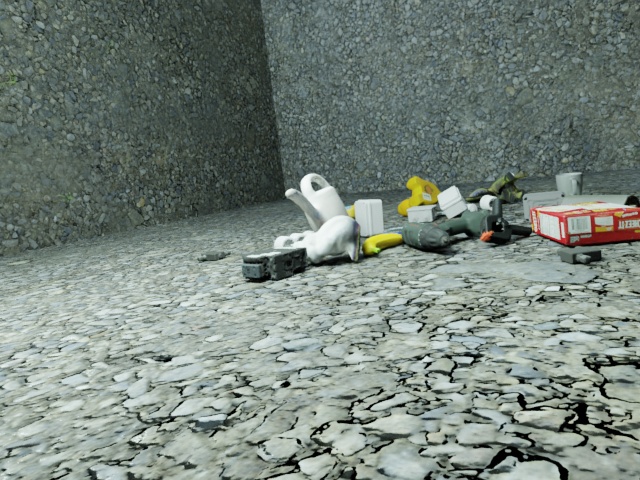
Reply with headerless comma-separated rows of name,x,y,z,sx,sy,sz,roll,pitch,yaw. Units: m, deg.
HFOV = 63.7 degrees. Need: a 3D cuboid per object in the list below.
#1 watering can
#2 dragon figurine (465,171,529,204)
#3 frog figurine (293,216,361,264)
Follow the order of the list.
watering can,0.004,-0.070,1.387,0.103,0.224,0.351,-27,4,19
dragon figurine,0.689,-0.180,2.072,0.412,0.123,0.240,-9,-10,-25
frog figurine,0.017,-0.001,1.235,0.159,0.120,0.140,5,28,6
